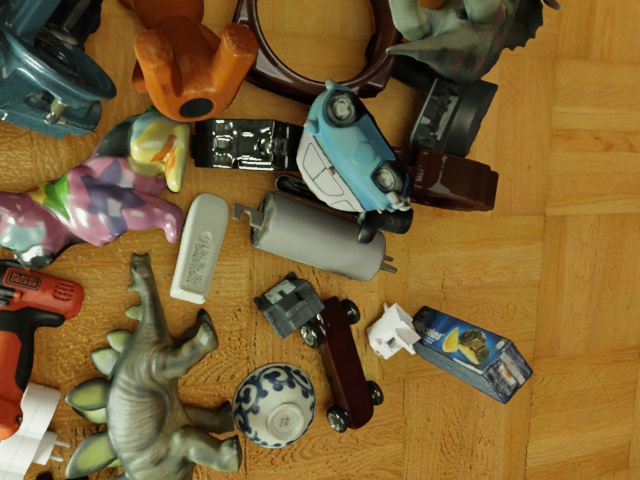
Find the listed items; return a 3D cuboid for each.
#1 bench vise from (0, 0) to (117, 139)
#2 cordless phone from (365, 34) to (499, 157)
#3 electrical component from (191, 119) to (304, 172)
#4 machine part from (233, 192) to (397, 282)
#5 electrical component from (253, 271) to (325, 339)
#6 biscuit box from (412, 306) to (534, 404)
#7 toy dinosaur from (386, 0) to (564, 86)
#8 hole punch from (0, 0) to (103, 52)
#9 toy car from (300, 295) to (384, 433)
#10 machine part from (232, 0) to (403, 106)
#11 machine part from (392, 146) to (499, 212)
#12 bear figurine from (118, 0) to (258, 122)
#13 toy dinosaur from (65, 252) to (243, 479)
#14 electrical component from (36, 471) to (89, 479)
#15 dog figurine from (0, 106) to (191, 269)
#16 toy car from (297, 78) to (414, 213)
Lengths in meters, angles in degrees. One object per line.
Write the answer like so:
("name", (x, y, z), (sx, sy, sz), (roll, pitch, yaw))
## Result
("bench vise", (-0.259, -0.187, 0.478), (0.240, 0.129, 0.223), (-46, 150, 12))
("cordless phone", (0.135, -0.197, 0.745), (0.184, 0.089, 0.146), (24, 90, -10))
("electrical component", (-0.083, -0.110, 0.638), (0.115, 0.134, 0.058), (-6, 101, -63))
("machine part", (-0.001, -0.002, 0.716), (0.243, 0.079, 0.079), (18, 92, -21))
("electrical component", (-0.035, 0.086, 0.694), (0.075, 0.119, 0.047), (-37, 109, -14))
("biscuit box", (0.193, 0.150, 0.742), (0.059, 0.203, 0.062), (-43, 109, -12))
("toy dinosaur", (0.189, -0.269, 0.659), (0.405, 0.131, 0.192), (-53, 129, -25))
("hole punch", (-0.317, -0.227, 0.571), (0.115, 0.092, 0.142), (31, 84, -46))
("toy car", (0.030, 0.176, 0.767), (0.089, 0.053, 0.202), (-26, 106, -30))
("machine part", (0.001, -0.272, 0.659), (0.201, 0.087, 0.201), (16, 91, -14))
("machine part", (0.142, -0.079, 0.707), (0.179, 0.179, 0.056), (11, 91, -21))
("bear figurine", (-0.148, -0.231, 0.572), (0.120, 0.132, 0.196), (-10, 73, -19))
("toy dinosaur", (-0.202, 0.249, 0.671), (0.199, 0.105, 0.471), (-10, 92, -11))
("electrical component", (-0.322, 0.338, 0.668), (0.078, 0.045, 0.102), (-8, 101, -17))
("dog figurine", (-0.260, -0.061, 0.598), (0.219, 0.108, 0.191), (4, 98, -18))
("toy car", (0.030, -0.088, 0.599), (0.103, 0.109, 0.161), (-32, 83, 15))
